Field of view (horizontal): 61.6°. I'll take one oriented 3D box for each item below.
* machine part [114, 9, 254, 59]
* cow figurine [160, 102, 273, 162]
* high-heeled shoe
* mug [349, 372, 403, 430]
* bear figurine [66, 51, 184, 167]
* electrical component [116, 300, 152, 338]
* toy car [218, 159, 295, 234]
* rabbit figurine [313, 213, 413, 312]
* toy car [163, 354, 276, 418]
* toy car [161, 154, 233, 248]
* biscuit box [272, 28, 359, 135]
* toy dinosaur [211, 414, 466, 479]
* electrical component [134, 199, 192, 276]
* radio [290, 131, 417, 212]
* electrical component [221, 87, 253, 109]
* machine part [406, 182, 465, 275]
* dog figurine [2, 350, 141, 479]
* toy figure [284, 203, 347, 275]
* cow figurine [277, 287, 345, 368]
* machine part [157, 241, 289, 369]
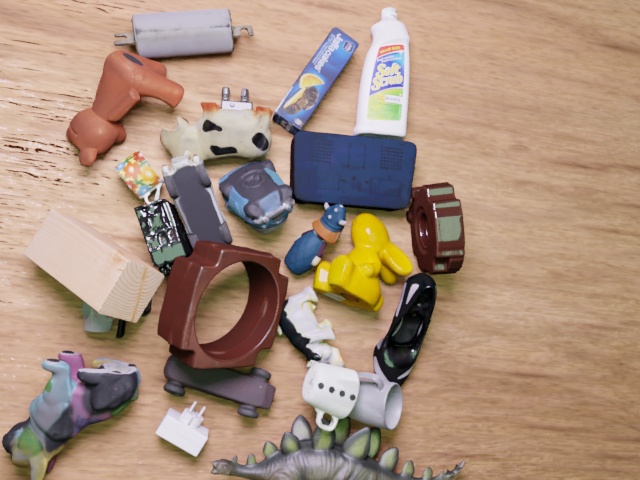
[{"bbox_3d":[-0.242,-0.368,0.959,0.243,0.079,0.079,-9,90,-9],"label":"machine part"},{"bbox_3d":[-0.183,-0.177,0.950,0.195,0.085,0.127,2,95,-5],"label":"cow figurine"},{"bbox_3d":[0.161,0.182,0.974,0.086,0.145,0.248,10,85,-8],"label":"high-heeled shoe"},{"bbox_3d":[0.083,0.285,0.973,0.081,0.107,0.109,-54,133,-45],"label":"mug"},{"bbox_3d":[-0.346,-0.220,0.931,0.132,0.120,0.195,9,119,-48],"label":"bear figurine"},{"bbox_3d":[-0.322,0.112,0.935,0.048,0.075,0.119,7,84,-8],"label":"electrical component"},{"bbox_3d":[-0.103,-0.066,0.956,0.109,0.162,0.102,-33,138,-16],"label":"toy car"},{"bbox_3d":[0.087,0.034,0.986,0.162,0.122,0.173,20,67,-9],"label":"rabbit figurine"},{"bbox_3d":[-0.180,0.254,0.965,0.202,0.053,0.089,20,65,-9],"label":"toy car"},{"bbox_3d":[-0.210,-0.053,0.933,0.073,0.056,0.201,-20,120,-7],"label":"toy car"},{"bbox_3d":[-0.009,-0.295,1.000,0.059,0.063,0.202,34,84,-8],"label":"biscuit box"},{"bbox_3d":[0.039,0.426,0.972,0.471,0.105,0.198,15,83,-13],"label":"toy dinosaur"},{"bbox_3d":[-0.262,0.000,0.927,0.058,0.115,0.134,-20,92,-4],"label":"electrical component"},{"bbox_3d":[0.058,-0.125,1.003,0.230,0.073,0.131,4,89,-7],"label":"radio"},{"bbox_3d":[-0.157,-0.235,0.996,0.063,0.021,0.094,2,90,-9],"label":"electrical component"},{"bbox_3d":[0.208,-0.020,0.977,0.056,0.179,0.179,-6,90,-7],"label":"machine part"},{"bbox_3d":[-0.418,0.305,0.903,0.191,0.108,0.219,15,91,-11],"label":"dog figurine"},{"bbox_3d":[-0.004,-0.004,0.978,0.064,0.058,0.154,43,105,0],"label":"toy figure"},{"bbox_3d":[-0.022,0.176,0.984,0.098,0.068,0.167,-25,90,-4],"label":"cow figurine"},{"bbox_3d":[-0.160,0.108,0.905,0.201,0.087,0.201,12,95,-48],"label":"machine part"}]
